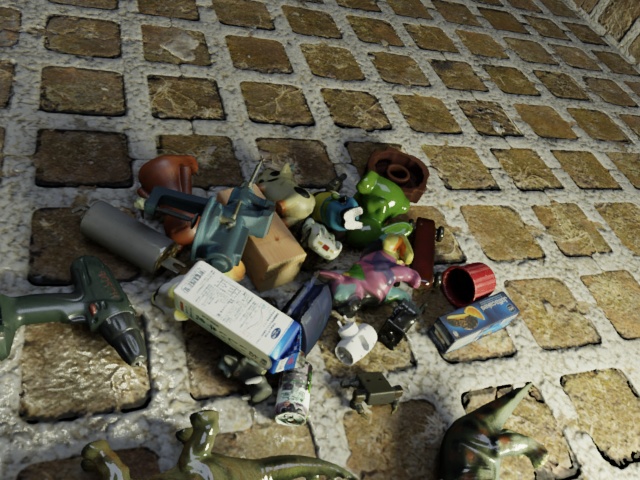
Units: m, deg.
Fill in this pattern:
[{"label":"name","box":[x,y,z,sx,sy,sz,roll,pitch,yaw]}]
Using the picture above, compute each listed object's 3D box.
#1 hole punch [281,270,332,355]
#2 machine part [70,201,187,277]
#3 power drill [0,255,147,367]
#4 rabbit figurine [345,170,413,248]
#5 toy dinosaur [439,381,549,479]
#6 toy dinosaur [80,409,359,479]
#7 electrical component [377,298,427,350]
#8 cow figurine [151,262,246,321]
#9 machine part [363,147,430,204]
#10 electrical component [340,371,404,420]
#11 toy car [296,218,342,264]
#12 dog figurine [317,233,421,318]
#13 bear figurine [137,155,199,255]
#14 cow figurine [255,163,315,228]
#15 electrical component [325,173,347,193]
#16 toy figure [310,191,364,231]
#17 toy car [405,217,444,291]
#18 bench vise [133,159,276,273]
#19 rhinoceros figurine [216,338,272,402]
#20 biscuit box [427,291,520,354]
[{"label":"hole punch","box":[-0.026,0.141,0.985,0.092,0.115,0.142,38,47,4]},{"label":"machine part","box":[-0.358,-0.003,1.011,0.243,0.079,0.079,28,45,8]},{"label":"power drill","box":[-0.409,0.128,0.869,0.207,0.086,0.232,-14,54,-26]},{"label":"rabbit figurine","box":[0.125,-0.043,1.231,0.159,0.121,0.170,31,63,-1]},{"label":"toy dinosaur","box":[0.261,0.370,0.884,0.192,0.131,0.405,24,39,1]},{"label":"toy dinosaur","box":[-0.170,0.349,0.746,0.471,0.105,0.199,-10,61,-17]},{"label":"electrical component","box":[0.167,0.155,1.067,0.048,0.074,0.119,36,51,12]},{"label":"cow figurine","box":[-0.221,0.084,0.986,0.167,0.098,0.068,-27,107,-39]},{"label":"machine part","box":[0.195,-0.163,1.385,0.179,0.056,0.179,10,47,-11]},{"label":"electrical component","box":[0.095,0.274,0.955,0.102,0.045,0.078,-3,22,-27]},{"label":"toy car","box":[-0.002,-0.003,1.101,0.073,0.056,0.202,36,5,-12]},{"label":"dog figurine","box":[0.084,0.069,1.092,0.219,0.108,0.192,1,53,-18]},{"label":"bear figurine","box":[-0.285,-0.073,1.094,0.196,0.120,0.132,61,7,1]},{"label":"cow figurine","box":[-0.080,-0.106,1.184,0.127,0.085,0.195,-21,36,-27]},{"label":"electrical component","box":[0.030,-0.120,1.275,0.021,0.063,0.094,36,48,12]},{"label":"toy figure","box":[0.028,-0.066,1.168,0.089,0.082,0.180,17,8,-25]},{"label":"toy car","box":[0.234,0.030,1.224,0.089,0.053,0.202,10,49,2]},{"label":"bench vise","box":[-0.208,-0.050,0.974,0.241,0.128,0.224,17,56,-6]},{"label":"rhinoceros figurine","box":[-0.130,0.186,0.926,0.112,0.073,0.190,-15,56,-33]},{"label":"biscuit box","box":[0.324,0.170,1.123,0.203,0.059,0.063,-14,56,-31]}]
